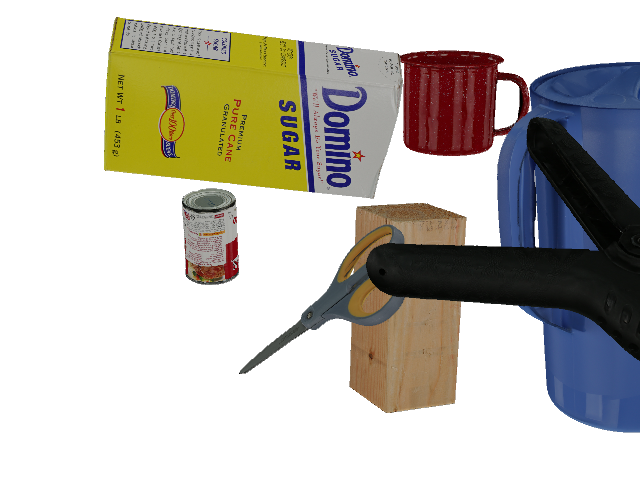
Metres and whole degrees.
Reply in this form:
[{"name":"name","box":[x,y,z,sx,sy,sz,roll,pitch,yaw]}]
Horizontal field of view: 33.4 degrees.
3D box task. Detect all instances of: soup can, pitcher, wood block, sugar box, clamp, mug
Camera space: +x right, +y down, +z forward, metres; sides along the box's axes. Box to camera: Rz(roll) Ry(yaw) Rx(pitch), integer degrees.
[{"name":"soup can","box":[-0.136,-0.006,1.321,0.068,0.102,0.068,0,26,0]},{"name":"pitcher","box":[0.202,0.007,0.729,0.149,0.243,0.145,2,21,14]},{"name":"wood block","box":[0.092,0.069,1.154,0.090,0.206,0.091,-4,14,-25]},{"name":"sugar box","box":[-0.043,-0.079,0.665,0.176,0.093,0.048,7,43,-6]},{"name":"clamp","box":[0.138,0.017,0.500,0.164,0.036,0.210,-32,49,-33]},{"name":"mug","box":[0.127,-0.122,0.952,0.117,0.081,0.093,3,18,12]}]

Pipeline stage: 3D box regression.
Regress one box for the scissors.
[{"name":"scissors","box":[0.005,0.072,0.901,0.016,0.202,0.096,31,19,-33]}]
